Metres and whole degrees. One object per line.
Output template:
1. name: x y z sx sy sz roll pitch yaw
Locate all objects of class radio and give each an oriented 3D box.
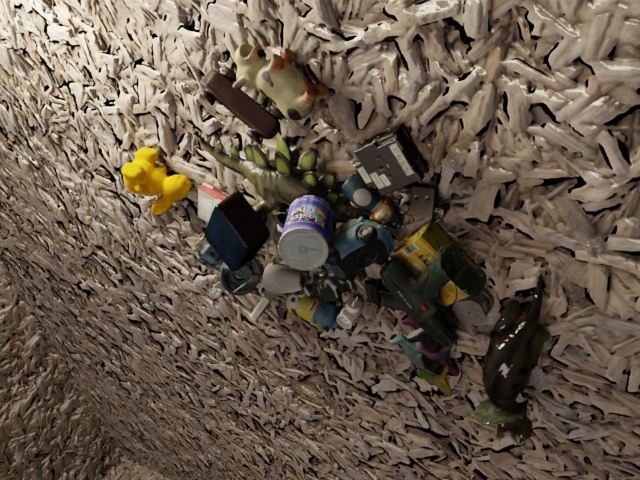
1. radio: -0.204 -0.014 1.296 0.131 0.073 0.229 52 156 3

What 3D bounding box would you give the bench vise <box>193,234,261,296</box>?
1. bench vise: -0.240 0.072 1.477 0.223 0.129 0.241 53 160 -24

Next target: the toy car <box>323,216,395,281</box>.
1. toy car: 0.075 0.010 1.172 0.162 0.103 0.109 -29 133 6

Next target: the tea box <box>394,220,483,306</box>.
1. tea box: 0.256 0.052 1.157 0.169 0.068 0.098 46 140 -7

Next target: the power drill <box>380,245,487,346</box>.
1. power drill: 0.246 0.109 1.110 0.232 0.086 0.207 45 148 0

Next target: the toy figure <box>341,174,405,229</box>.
1. toy figure: 0.116 -0.077 1.160 0.154 0.058 0.064 41 139 0

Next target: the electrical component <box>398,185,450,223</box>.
1. electrical component: 0.214 -0.074 1.106 0.102 0.045 0.078 1 96 32

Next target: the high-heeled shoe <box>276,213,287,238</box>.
1. high-heeled shoe: -0.003 -0.004 1.283 0.249 0.086 0.145 2 130 45

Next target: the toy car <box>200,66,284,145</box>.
1. toy car: -0.171 -0.293 1.171 0.202 0.089 0.053 39 177 4

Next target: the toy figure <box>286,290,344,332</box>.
1. toy figure: -0.011 0.193 1.462 0.180 0.082 0.089 23 133 16

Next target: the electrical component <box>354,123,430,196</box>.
1. electrical component: 0.136 -0.157 1.081 0.134 0.058 0.114 -17 111 44

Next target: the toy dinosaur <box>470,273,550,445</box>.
1. toy dinosaur: 0.402 0.271 1.142 0.131 0.192 0.404 11 131 27

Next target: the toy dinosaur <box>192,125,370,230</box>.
1. toy dinosaur: -0.093 -0.133 1.240 0.472 0.105 0.198 19 127 10

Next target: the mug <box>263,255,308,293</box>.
1. mug: -0.089 0.093 1.446 0.107 0.081 0.109 4 101 25

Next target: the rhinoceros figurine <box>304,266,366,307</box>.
1. rhinoceros figurine: 0.031 0.109 1.366 0.112 0.073 0.190 46 137 -6

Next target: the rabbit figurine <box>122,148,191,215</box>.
1. rabbit figurine: -0.439 -0.147 1.471 0.173 0.122 0.162 13 127 2

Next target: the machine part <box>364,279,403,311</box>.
1. machine part: 0.173 0.141 1.316 0.139 0.039 0.084 15 126 29

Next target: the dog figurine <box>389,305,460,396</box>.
1. dog figurine: 0.285 0.274 1.298 0.191 0.108 0.219 -25 111 43

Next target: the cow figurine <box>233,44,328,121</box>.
1. cow figurine: -0.094 -0.322 1.096 0.195 0.085 0.127 43 132 -3
